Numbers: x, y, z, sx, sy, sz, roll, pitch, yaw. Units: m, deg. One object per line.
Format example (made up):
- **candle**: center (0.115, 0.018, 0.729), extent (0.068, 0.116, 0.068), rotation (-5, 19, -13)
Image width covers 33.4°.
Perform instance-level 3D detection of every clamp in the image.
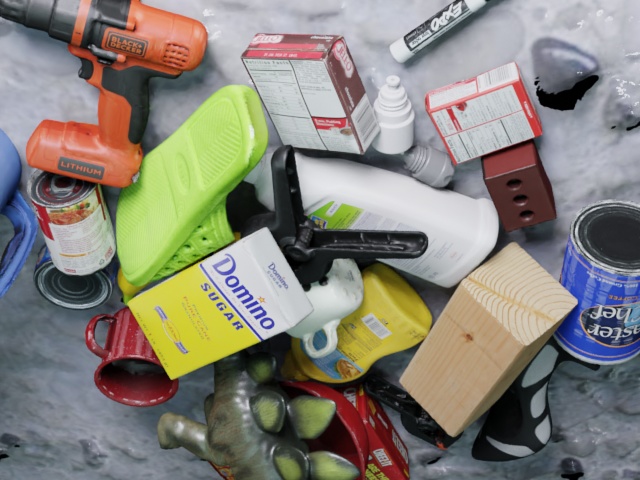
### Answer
- **clamp**: center (-0.007, 0.001, 1.004), extent (0.164, 0.036, 0.210), rotation (30, 146, -11)
- **clamp**: center (0.120, 0.206, 1.289), extent (0.120, 0.039, 0.171), rotation (11, 149, 20)

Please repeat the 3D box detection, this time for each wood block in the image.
- **wood block**: center (0.170, 0.109, 1.117), extent (0.091, 0.090, 0.206), rotation (46, 146, 17)

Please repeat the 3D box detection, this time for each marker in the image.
- **marker**: center (0.111, -0.190, 0.903), extent (0.121, 0.020, 0.020), rotation (-32, 127, 30)

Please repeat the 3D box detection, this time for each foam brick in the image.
- **foam brick**: center (0.189, -0.055, 1.017), extent (0.053, 0.051, 0.078), rotation (-17, 133, 18)

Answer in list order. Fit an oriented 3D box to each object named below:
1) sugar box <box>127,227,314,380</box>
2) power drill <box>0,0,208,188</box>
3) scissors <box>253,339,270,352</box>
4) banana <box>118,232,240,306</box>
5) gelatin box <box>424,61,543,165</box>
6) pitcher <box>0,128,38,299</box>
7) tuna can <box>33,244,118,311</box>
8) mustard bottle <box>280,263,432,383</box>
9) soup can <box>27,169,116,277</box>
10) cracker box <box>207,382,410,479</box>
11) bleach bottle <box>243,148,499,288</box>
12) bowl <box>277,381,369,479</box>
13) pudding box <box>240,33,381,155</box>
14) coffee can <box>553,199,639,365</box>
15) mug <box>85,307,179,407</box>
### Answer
- **sugar box**: center (-0.098, 0.064, 1.020), extent (0.177, 0.048, 0.093), rotation (-27, 95, 40)
- **power drill**: center (-0.207, -0.138, 0.937), extent (0.184, 0.057, 0.188), rotation (14, 134, -13)
- **scissors**: center (-0.052, 0.113, 1.192), extent (0.096, 0.016, 0.201), rotation (5, 133, 30)
- **banana**: center (-0.138, 0.020, 1.118), extent (0.198, 0.037, 0.069), rotation (-16, 153, 19)
- **gelatin box**: center (0.149, -0.115, 0.973), extent (0.089, 0.030, 0.073), rotation (-18, 134, 19)
- **pitcher**: center (-0.359, 0.003, 0.953), extent (0.149, 0.242, 0.145), rotation (7, 137, 4)
- **tuna can**: center (-0.260, 0.036, 1.136), extent (0.086, 0.033, 0.086), rotation (1, 136, 1)
- **mustard bottle**: center (0.025, 0.108, 1.181), extent (0.096, 0.058, 0.192), rotation (44, 124, -14)
- **soup can**: center (-0.242, -0.021, 1.052), extent (0.068, 0.068, 0.102), rotation (-2, 137, 3)
- **cracker box**: center (-0.013, 0.267, 1.341), extent (0.214, 0.072, 0.164), rotation (-16, 134, 16)
- **bleach bottle**: center (0.041, -0.035, 1.034), extent (0.250, 0.068, 0.103), rotation (21, 137, -17)
- **bowl**: center (0.000, 0.218, 1.201), extent (0.162, 0.055, 0.162), rotation (21, 126, 32)
- **pudding box**: center (-0.007, -0.128, 0.935), extent (0.090, 0.039, 0.113), rotation (9, 141, 33)
- **coffee can**: center (0.294, 0.044, 1.080), extent (0.103, 0.103, 0.140), rotation (0, 136, 1)
- **mug**: center (-0.209, 0.122, 1.188), extent (0.117, 0.081, 0.093), rotation (30, 129, -26)
